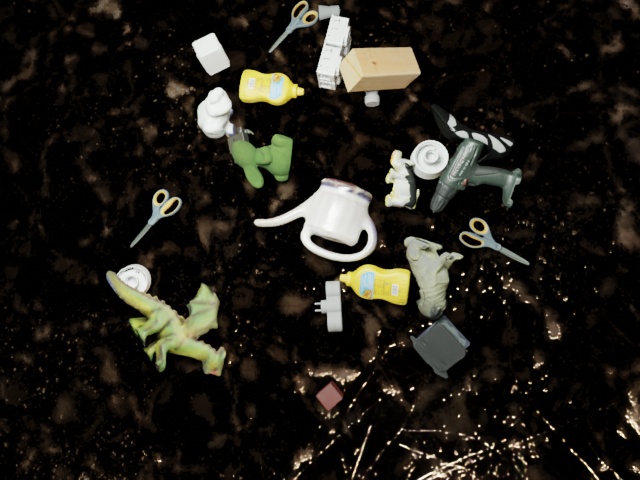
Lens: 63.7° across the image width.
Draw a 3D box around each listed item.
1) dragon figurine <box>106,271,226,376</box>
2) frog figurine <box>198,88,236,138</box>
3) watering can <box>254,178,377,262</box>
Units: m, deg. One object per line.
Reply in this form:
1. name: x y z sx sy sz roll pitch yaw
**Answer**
1. dragon figurine: -0.402 0.213 1.446 0.245 0.120 0.412 -28 82 -22
2. frog figurine: -0.312 -0.376 1.509 0.123 0.158 0.138 9 82 8
3. watering can: 0.004 -0.073 1.453 0.348 0.103 0.226 20 81 7
